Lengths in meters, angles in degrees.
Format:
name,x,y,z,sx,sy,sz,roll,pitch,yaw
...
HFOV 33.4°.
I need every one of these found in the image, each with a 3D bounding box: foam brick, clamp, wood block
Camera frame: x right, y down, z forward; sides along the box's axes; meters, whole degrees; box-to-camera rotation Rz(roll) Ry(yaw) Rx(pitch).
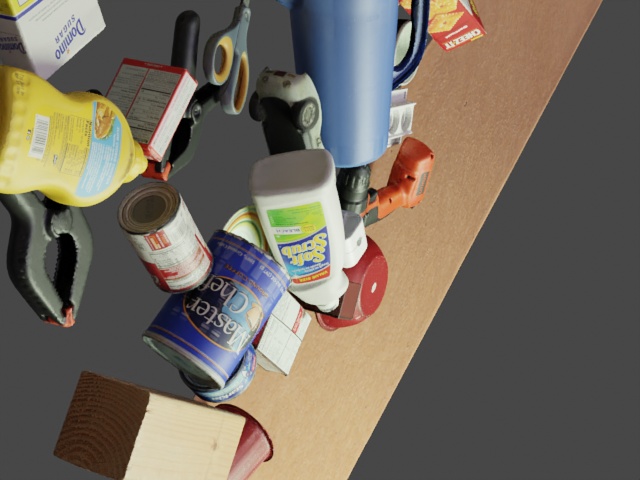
name,x,y,z,sx,sy,sz,roll,pitch,yaw
foam brick,0.007,0.073,1.427,0.053,0.078,0.051,14,89,-66
clamp,-0.140,-0.142,1.076,0.120,0.039,0.171,60,42,-46
wood block,-0.173,0.206,1.124,0.205,0.090,0.091,35,70,-62
clamp,-0.245,-0.021,0.929,0.164,0.036,0.210,-21,117,-57

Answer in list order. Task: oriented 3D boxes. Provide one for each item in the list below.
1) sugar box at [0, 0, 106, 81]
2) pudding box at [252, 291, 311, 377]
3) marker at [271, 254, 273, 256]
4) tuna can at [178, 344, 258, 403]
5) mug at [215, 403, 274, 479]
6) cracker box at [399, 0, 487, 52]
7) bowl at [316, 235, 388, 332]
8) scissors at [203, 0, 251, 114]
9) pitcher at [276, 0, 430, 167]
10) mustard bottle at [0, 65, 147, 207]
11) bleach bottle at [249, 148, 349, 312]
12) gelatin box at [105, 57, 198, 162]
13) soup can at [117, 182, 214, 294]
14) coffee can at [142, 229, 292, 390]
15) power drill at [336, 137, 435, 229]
name,x,y,z,sx,sy,sz,roll,pitch,yaw
sugar box,-0.234,-0.222,0.843,0.093,0.048,0.176,-53,150,-37
pudding box,-0.059,0.114,1.363,0.090,0.039,0.113,-67,150,-17
marker,-0.052,-0.004,1.338,0.121,0.020,0.020,-68,153,-16
tuna can,-0.116,0.138,1.206,0.086,0.086,0.033,-65,150,-21
mug,-0.120,0.261,1.275,0.081,0.093,0.117,-45,177,-38
cracker box,0.133,-0.359,1.395,0.213,0.072,0.164,23,47,-64
bowl,0.054,0.061,1.541,0.161,0.055,0.162,-38,136,-51
scissors,-0.090,-0.233,1.113,0.096,0.016,0.202,21,72,-68
pitcher,0.040,-0.216,1.283,0.144,0.149,0.243,-51,148,-46
mustard bottle,-0.208,-0.078,0.882,0.191,0.058,0.096,11,89,-60
bleach bottle,-0.008,0.002,1.286,0.251,0.102,0.068,71,16,-48
gelatin box,-0.165,-0.122,0.995,0.089,0.073,0.030,-68,153,-16
soup can,-0.155,-0.002,1.080,0.068,0.069,0.102,-61,149,-28
coffee can,-0.110,0.075,1.146,0.140,0.103,0.102,-57,149,-17
power drill,0.077,-0.069,1.452,0.187,0.057,0.185,-34,152,-37
